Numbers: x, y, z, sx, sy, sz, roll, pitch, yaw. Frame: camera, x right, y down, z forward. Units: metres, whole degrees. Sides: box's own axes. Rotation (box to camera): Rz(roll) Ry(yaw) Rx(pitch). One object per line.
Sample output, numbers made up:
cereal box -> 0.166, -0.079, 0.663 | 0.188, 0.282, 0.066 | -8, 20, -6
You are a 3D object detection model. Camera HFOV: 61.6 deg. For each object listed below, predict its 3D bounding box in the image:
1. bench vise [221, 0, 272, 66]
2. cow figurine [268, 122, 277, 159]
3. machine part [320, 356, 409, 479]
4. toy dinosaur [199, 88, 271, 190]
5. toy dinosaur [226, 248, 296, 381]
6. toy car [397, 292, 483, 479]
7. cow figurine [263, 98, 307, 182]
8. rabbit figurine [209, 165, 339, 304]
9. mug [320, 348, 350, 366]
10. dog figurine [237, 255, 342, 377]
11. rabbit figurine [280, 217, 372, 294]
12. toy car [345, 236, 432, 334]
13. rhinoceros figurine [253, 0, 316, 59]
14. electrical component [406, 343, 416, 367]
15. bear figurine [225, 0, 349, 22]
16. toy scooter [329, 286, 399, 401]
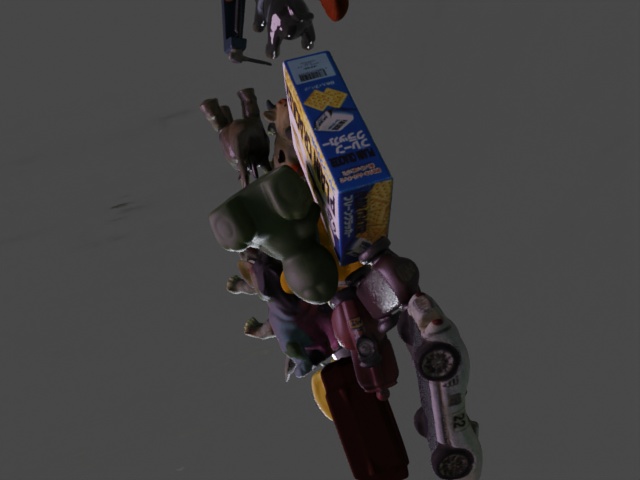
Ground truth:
bench vise -> -0.142, -0.413, 0.898 | 0.224, 0.129, 0.240 | 10, 99, 62
cow figurine -> -0.050, -0.156, 1.067 | 0.098, 0.068, 0.167 | -121, 17, -48
machine part -> 0.077, 0.294, 0.898 | 0.201, 0.087, 0.201 | 44, -155, -80
toy dinosaur -> -0.142, -0.183, 1.029 | 0.471, 0.105, 0.198 | -90, -21, -79
toy dinosaur -> -0.060, 0.118, 1.053 | 0.131, 0.192, 0.404 | -54, -50, -46
toy car -> 0.117, 0.145, 0.515 | 0.073, 0.056, 0.201 | -108, 6, -69
cow figurine -> -0.043, -0.162, 0.920 | 0.127, 0.085, 0.194 | 62, 162, 17
rabbit figurine -> -0.043, 0.004, 0.671 | 0.170, 0.121, 0.159 | 59, -179, -11
mug -> 0.044, 0.207, 1.029 | 0.107, 0.109, 0.081 | 62, 170, -8
dog figurine -> -0.045, 0.107, 0.904 | 0.219, 0.108, 0.191 | 57, -179, 10
rabbit figurine -> -0.002, -0.002, 0.810 | 0.121, 0.162, 0.173 | 61, -152, -70
toy car -> 0.077, 0.056, 0.623 | 0.089, 0.053, 0.202 | 52, 169, 11
rhinoceros figurine -> -0.064, -0.338, 0.738 | 0.112, 0.073, 0.190 | 84, 167, -60
electrical component -> 0.117, 0.127, 0.596 | 0.093, 0.021, 0.063 | 83, 168, -46
bear figurine -> -0.044, -0.280, 0.520 | 0.196, 0.132, 0.120 | -106, 3, -48
toy scooter -> 0.069, 0.155, 0.775 | 0.183, 0.075, 0.135 | 64, -170, -56
